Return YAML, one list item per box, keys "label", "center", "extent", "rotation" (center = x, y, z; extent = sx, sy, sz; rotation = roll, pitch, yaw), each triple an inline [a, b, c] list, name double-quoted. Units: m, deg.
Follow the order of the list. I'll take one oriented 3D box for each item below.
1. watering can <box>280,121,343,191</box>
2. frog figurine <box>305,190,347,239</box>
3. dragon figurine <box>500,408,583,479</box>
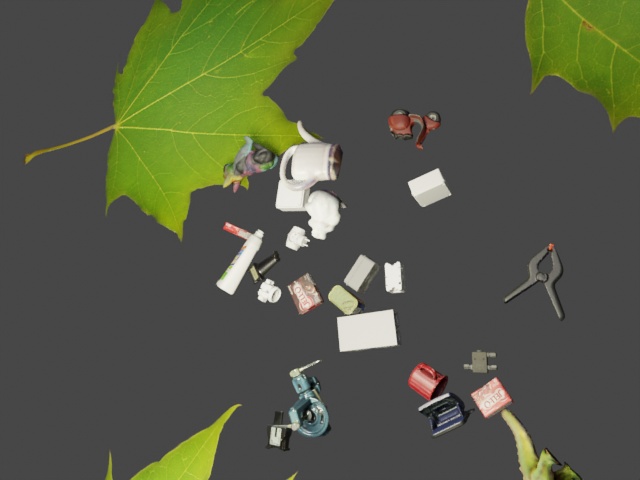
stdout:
- label: "watering can"
  center: [-0.025, -0.316, 1.872]
  extent: [0.224, 0.102, 0.356]
  rotation: [2, 55, 14]
- label: "frog figurine"
  center: [0.005, -0.090, 1.787]
  extent: [0.138, 0.121, 0.161]
  rotation: [28, 76, 11]
- label: "dragon figurine"
  center: [0.550, 0.657, 1.297]
  extent: [0.241, 0.121, 0.417]
  rotation: [-53, 43, 9]
